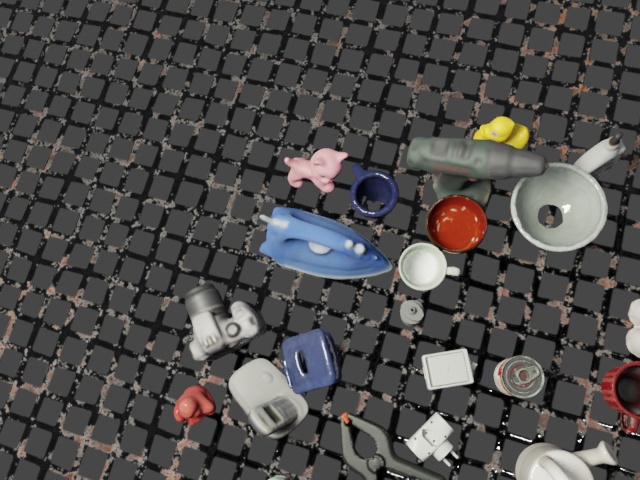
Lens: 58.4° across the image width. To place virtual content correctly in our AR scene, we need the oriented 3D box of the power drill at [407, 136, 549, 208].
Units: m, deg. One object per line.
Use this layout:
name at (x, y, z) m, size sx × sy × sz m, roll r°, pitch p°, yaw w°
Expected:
power drill at (0.272, -0.123, 1.027) m, size 0.229 × 0.208 × 0.076 m, roll 12°, pitch 78°, yaw 11°

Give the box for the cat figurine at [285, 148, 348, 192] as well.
cat figurine at (-0.008, -0.145, 1.122) m, size 0.127 × 0.118 × 0.067 m, roll 8°, pitch 78°, yaw 11°

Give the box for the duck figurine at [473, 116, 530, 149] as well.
duck figurine at (0.351, -0.206, 1.100) m, size 0.104 × 0.086 × 0.077 m, roll -3°, pitch 76°, yaw 8°

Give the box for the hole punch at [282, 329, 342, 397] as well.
hole punch at (-0.019, 0.225, 1.046) m, size 0.101 × 0.091 × 0.108 m, roll -17°, pitch 74°, yaw 4°

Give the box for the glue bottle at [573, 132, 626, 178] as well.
glue bottle at (0.504, -0.152, 1.018) m, size 0.078 × 0.173 × 0.037 m, roll -23°, pitch 74°, yaw 3°

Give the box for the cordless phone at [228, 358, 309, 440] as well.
cordless phone at (-0.103, 0.278, 0.997) m, size 0.147 × 0.185 × 0.094 m, roll 42°, pitch 86°, yaw 16°

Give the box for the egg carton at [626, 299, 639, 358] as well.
egg carton at (0.605, 0.161, 0.980) m, size 0.150 × 0.069 × 0.107 m, roll 7°, pitch 77°, yaw 10°

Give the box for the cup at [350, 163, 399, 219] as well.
cup at (0.099, -0.087, 1.103) m, size 0.091 × 0.095 × 0.117 m, roll -33°, pitch 74°, yaw 0°

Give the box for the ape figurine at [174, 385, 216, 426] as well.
ape figurine at (-0.236, 0.308, 1.058) m, size 0.077 × 0.092 × 0.076 m, roll 4°, pitch 77°, yaw 10°

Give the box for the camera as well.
camera at (-0.194, 0.146, 1.087) m, size 0.143 × 0.101 × 0.136 m, roll -27°, pitch 74°, yaw 1°

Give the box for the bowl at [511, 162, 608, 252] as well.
bowl at (0.432, -0.052, 1.056) m, size 0.167 × 0.075 × 0.167 m, roll -2°, pitch 76°, yaw 8°

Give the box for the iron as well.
iron at (0.010, 0.004, 1.070) m, size 0.258 × 0.141 × 0.119 m, roll 15°, pitch 79°, yaw 12°

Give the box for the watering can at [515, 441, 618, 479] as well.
watering can at (0.378, 0.374, 0.896) m, size 0.100 × 0.194 × 0.173 m, roll 35°, pitch 84°, yaw 15°
